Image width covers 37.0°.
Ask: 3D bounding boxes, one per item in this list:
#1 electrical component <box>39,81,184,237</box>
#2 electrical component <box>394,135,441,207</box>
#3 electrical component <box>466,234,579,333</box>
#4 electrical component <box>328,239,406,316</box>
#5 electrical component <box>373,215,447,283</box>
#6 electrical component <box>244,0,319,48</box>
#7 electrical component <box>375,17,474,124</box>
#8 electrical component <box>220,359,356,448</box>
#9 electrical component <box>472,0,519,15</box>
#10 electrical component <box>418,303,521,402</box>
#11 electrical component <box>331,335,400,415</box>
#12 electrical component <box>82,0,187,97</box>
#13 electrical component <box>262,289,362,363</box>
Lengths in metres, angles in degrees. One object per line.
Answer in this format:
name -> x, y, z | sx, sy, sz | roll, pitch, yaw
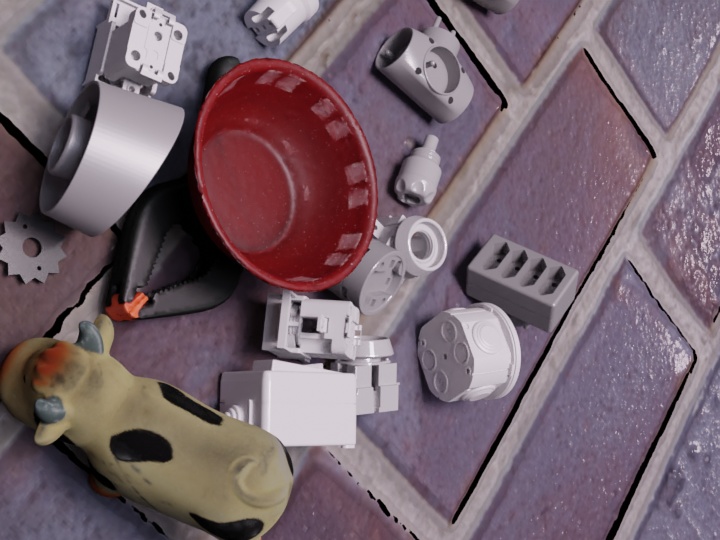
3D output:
electrical component -> -0.160, -0.070, 0.682 | 0.064, 0.099, 0.099 | 22, 71, -29
electrical component -> 0.052, -0.085, 0.894 | 0.035, 0.035, 0.061 | 35, 62, -31
electrical component -> 0.138, 0.023, 0.932 | 0.047, 0.083, 0.075 | -49, 153, -32
electrical component -> 0.000, 0.000, 0.821 | 0.055, 0.047, 0.055 | -39, 146, -33
electrical component -> 0.036, -0.017, 0.859 | 0.066, 0.055, 0.048 | 43, 60, -27
electrical component -> -0.060, -0.197, 0.815 | 0.040, 0.040, 0.046 | 50, 64, -23
electrical component -> 0.061, -0.177, 0.906 | 0.077, 0.044, 0.079 | 37, 63, -30
electrical component -> -0.057, 0.096, 0.767 | 0.096, 0.062, 0.061 | 6, 81, -38
electrical component -> 0.107, -0.279, 0.956 | 0.077, 0.044, 0.079 | 19, 73, -36
electrical component -> 0.089, 0.068, 0.877 | 0.051, 0.080, 0.080 | -4, 87, -34
electrical component -> 0.002, 0.080, 0.827 | 0.066, 0.048, 0.055 | -1, 93, -39
electrical component -> -0.150, -0.143, 0.720 | 0.042, 0.064, 0.081 | 19, 74, -35
electrical component -> -0.033, 0.043, 0.782 | 0.081, 0.064, 0.042 | 49, 46, -75
